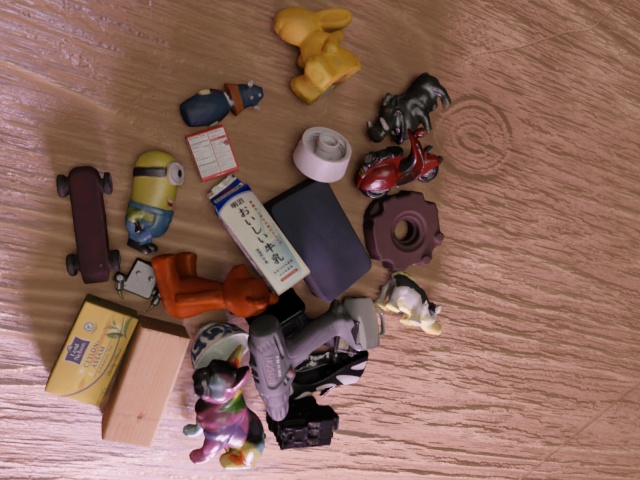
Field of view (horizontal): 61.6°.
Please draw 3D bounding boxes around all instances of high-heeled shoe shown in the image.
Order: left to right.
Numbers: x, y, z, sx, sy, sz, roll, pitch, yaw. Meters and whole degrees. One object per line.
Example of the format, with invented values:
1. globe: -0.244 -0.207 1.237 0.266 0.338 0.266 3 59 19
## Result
1. high-heeled shoe: -0.012 0.246 1.082 0.248 0.086 0.145 31 106 -39

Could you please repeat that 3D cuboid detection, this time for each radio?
1. radio: -0.002 -0.003 1.072 0.131 0.073 0.229 -35 109 -14

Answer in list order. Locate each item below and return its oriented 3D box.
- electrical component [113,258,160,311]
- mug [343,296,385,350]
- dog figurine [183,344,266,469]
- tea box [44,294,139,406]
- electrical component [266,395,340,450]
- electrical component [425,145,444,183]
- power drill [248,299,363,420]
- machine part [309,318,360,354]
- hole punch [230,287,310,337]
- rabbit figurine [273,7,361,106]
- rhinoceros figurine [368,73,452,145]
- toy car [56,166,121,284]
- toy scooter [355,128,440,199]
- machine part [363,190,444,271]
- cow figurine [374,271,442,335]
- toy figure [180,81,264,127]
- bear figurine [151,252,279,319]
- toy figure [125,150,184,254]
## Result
1. electrical component: -0.322 0.079 0.976 0.102 0.045 0.078 34 86 -22
2. mug: 0.092 0.170 1.127 0.109 0.081 0.107 -5 92 -27
3. dog figurine: -0.161 0.309 1.003 0.191 0.109 0.219 18 107 -24
4. tea box: -0.401 0.192 0.949 0.098 0.068 0.169 23 89 -22
5. electrical component: -0.032 0.365 1.085 0.134 0.115 0.058 1 100 -24
6. electrical component: 0.225 -0.155 1.162 0.063 0.021 0.094 41 82 -21
7. power drill: -0.030 0.210 0.990 0.207 0.086 0.231 -23 123 -10
8. machine part: 0.009 0.185 1.086 0.139 0.039 0.084 6 96 12
9. hole punch: -0.086 0.149 1.047 0.142 0.116 0.092 -33 137 -10
10. rabbit figurine: -0.007 -0.369 1.003 0.162 0.122 0.173 -41 90 -14
11. rhinoceros figurine: 0.181 -0.264 1.105 0.190 0.073 0.112 -45 111 -10
12. toy car: -0.398 -0.026 0.930 0.089 0.053 0.202 -7 95 -15
13. toy scooter: 0.157 -0.159 1.074 0.184 0.075 0.135 -15 143 -8
14. machine part: 0.178 -0.020 1.145 0.179 0.056 0.179 -2 97 -19
15. cow figurine: 0.207 0.139 1.172 0.167 0.068 0.098 32 72 -23
16. toy figure: -0.177 -0.252 0.981 0.154 0.064 0.058 -25 67 -21
17. bear figurine: -0.179 0.076 0.941 0.196 0.120 0.132 -9 89 16
18. toy figure: -0.298 -0.070 0.948 0.089 0.082 0.180 19 93 -24
